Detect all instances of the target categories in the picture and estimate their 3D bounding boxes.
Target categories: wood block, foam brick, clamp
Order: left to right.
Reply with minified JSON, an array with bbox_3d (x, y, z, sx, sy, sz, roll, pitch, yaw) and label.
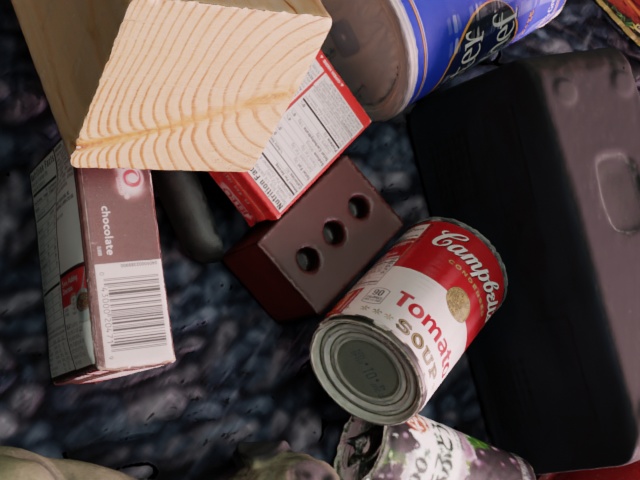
[{"bbox_3d":[-0.088,-0.135,0.487,0.090,0.090,0.206,-1,49,-35],"label":"wood block"},{"bbox_3d":[-0.088,-0.070,0.558,0.171,0.039,0.120,31,60,-17],"label":"clamp"},{"bbox_3d":[-0.004,0.001,0.578,0.053,0.051,0.078,49,62,-10],"label":"foam brick"}]

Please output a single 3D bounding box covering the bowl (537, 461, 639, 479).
[{"bbox_3d":[0.193,0.200,0.634,0.161,0.055,0.162,7,75,-26],"label":"bowl"}]

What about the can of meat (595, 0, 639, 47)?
[{"bbox_3d":[0.237,-0.182,0.725,0.102,0.084,0.057,43,64,-13],"label":"can of meat"}]

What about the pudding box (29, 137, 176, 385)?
[{"bbox_3d":[-0.105,0.009,0.502,0.039,0.090,0.113,-3,80,-27],"label":"pudding box"}]

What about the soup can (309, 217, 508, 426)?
[{"bbox_3d":[0.048,0.041,0.563,0.068,0.069,0.102,54,45,-7],"label":"soup can"}]

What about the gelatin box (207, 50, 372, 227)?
[{"bbox_3d":[-0.025,-0.062,0.556,0.073,0.030,0.089,52,59,-16],"label":"gelatin box"}]

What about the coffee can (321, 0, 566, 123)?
[{"bbox_3d":[0.062,-0.143,0.615,0.140,0.103,0.103,-33,95,-29],"label":"coffee can"}]
